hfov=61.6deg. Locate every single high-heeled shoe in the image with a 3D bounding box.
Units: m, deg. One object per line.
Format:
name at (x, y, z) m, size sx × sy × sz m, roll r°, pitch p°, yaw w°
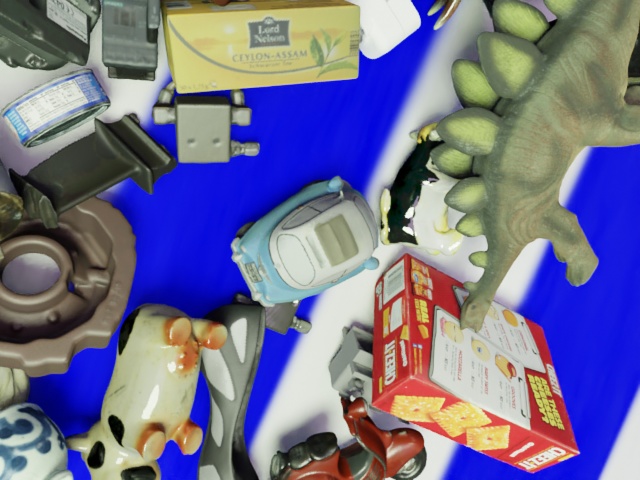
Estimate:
high-heeled shoe at (-0.066, 0.190, 0.546) m, size 0.145 × 0.086 × 0.248 m, roll -32°, pitch 87°, yaw 6°

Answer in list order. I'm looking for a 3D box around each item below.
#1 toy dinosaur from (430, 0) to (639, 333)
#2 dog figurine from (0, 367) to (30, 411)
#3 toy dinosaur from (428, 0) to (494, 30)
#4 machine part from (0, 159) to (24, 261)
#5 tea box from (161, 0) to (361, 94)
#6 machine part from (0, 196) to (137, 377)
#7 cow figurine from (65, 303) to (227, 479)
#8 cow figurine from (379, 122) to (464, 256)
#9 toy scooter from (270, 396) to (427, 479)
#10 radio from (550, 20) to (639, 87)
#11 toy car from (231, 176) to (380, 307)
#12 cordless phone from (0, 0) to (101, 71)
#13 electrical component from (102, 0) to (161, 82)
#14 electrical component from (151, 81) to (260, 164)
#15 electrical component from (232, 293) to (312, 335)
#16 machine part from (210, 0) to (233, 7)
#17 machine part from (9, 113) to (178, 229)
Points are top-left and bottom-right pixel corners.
toy dinosaur at (0.219, -0.125, 0.490) m, size 0.199 × 0.105 × 0.471 m, roll 22°, pitch 104°, yaw -2°
dog figurine at (-0.317, 0.196, 0.494) m, size 0.172 × 0.121 × 0.190 m, roll -34°, pitch 135°, yaw -32°
toy dinosaur at (0.269, -0.339, 0.581) m, size 0.405 × 0.131 × 0.192 m, roll -24°, pitch 140°, yaw -24°
machine part at (-0.302, -0.075, 0.421) m, size 0.079 × 0.079 × 0.243 m, roll -32°, pitch 70°, yaw -11°
tea box at (-0.057, -0.188, 0.503) m, size 0.170 × 0.098 × 0.068 m, roll -8°, pitch 123°, yaw -14°
machine part at (-0.249, 0.031, 0.464) m, size 0.179 × 0.056 × 0.179 m, roll 10°, pitch 61°, yaw -18°
cow figurine at (-0.170, 0.155, 0.502) m, size 0.085 × 0.127 × 0.194 m, roll 16°, pitch 86°, yaw -51°
cow figurine at (0.119, -0.069, 0.595) m, size 0.098 × 0.068 × 0.167 m, roll 12°, pitch 92°, yaw -12°
toy scooter at (0.020, 0.229, 0.572) m, size 0.184 × 0.075 × 0.135 m, roll -23°, pitch 124°, yaw -1°
radio at (0.338, -0.208, 0.608) m, size 0.230 × 0.131 × 0.073 m, roll -9°, pitch 98°, yaw -16°
toy car at (-0.001, -0.002, 0.535) m, size 0.162 × 0.103 × 0.109 m, roll -27°, pitch 97°, yaw -27°
cordless phone at (-0.295, -0.189, 0.439) m, size 0.184 × 0.146 × 0.088 m, roll -5°, pitch 79°, yaw 20°
electrical component at (-0.164, -0.183, 0.468) m, size 0.048 × 0.119 × 0.074 m, roll 0°, pitch 99°, yaw -17°
electrical component at (-0.113, -0.119, 0.532) m, size 0.102 × 0.045 × 0.078 m, roll -9°, pitch 127°, yaw -13°
electrical component at (-0.044, 0.065, 0.583) m, size 0.094 × 0.021 × 0.063 m, roll 27°, pitch 88°, yaw -18°
machine part at (-0.120, -0.306, 0.431) m, size 0.201 × 0.087 × 0.201 m, roll 33°, pitch 46°, yaw -17°
machine part at (-0.201, -0.063, 0.482) m, size 0.084 × 0.039 × 0.139 m, roll 50°, pitch 52°, yaw 2°
